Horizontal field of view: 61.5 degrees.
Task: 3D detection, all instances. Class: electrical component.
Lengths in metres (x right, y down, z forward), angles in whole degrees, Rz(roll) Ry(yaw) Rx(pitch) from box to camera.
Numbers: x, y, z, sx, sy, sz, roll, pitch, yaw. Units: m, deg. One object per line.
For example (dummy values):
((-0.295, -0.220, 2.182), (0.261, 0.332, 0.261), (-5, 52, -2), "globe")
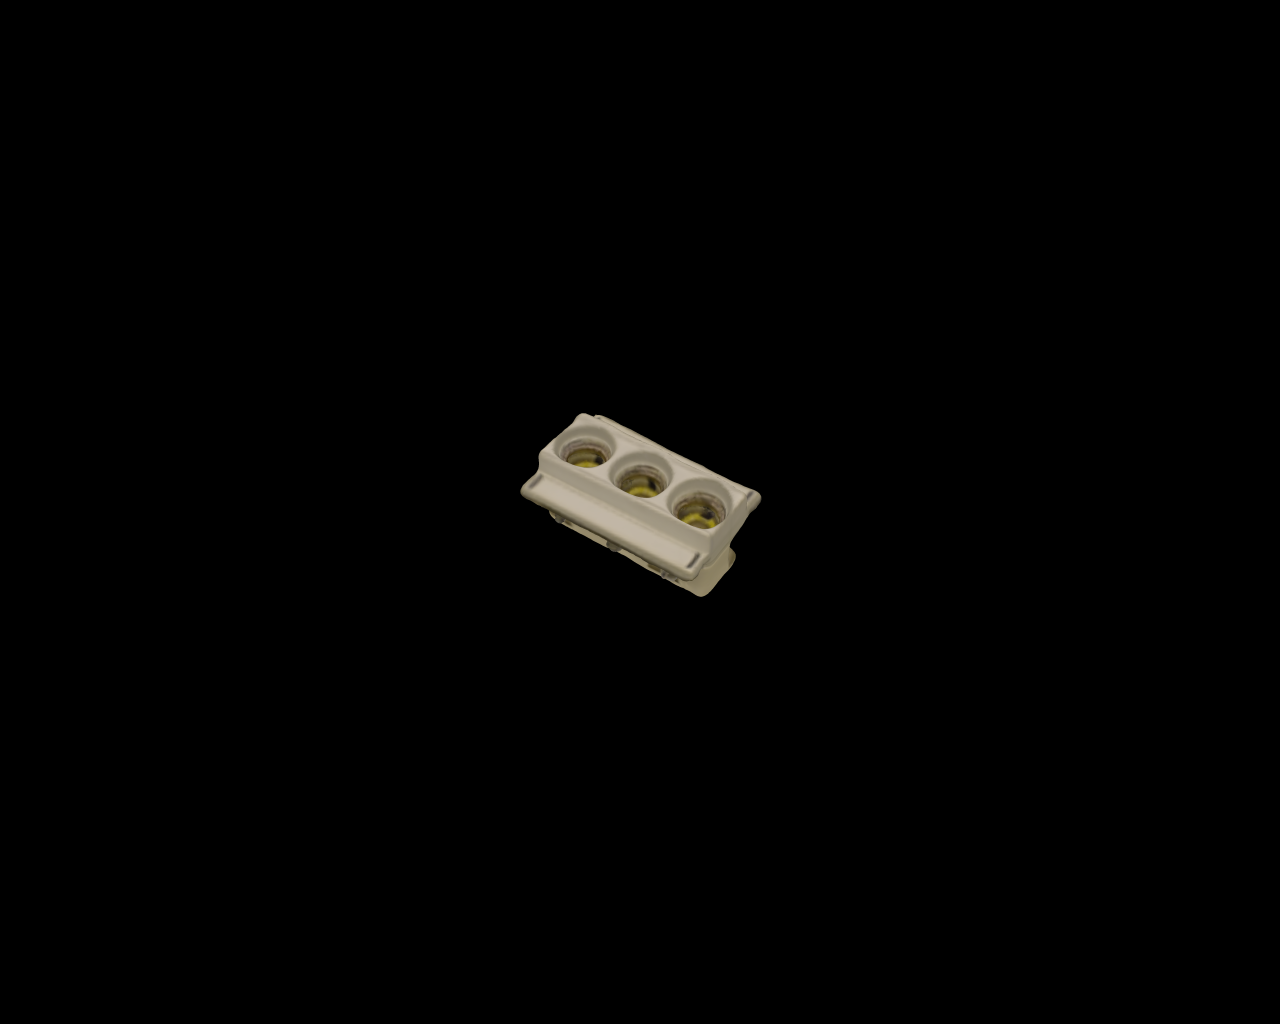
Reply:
((0.001, -0.003, 0.650), (0.121, 0.063, 0.079), (27, 53, 22), "electrical component")
